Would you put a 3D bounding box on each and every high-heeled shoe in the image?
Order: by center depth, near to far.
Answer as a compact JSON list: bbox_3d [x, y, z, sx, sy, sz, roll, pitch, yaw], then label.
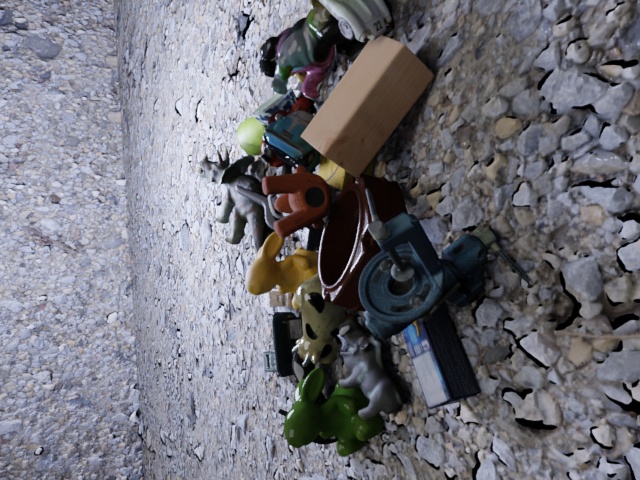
[{"bbox_3d":[0.008,0.292,1.127,0.086,0.145,0.248,89,-160,-74],"label":"high-heeled shoe"}]

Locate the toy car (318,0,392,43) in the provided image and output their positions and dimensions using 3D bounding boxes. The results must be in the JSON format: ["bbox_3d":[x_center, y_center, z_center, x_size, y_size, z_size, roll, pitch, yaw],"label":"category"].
[{"bbox_3d":[0.030,-0.394,0.852,0.202,0.073,0.056,48,163,11],"label":"toy car"}]

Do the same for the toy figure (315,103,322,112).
[{"bbox_3d":[-0.007,-0.224,1.125,0.154,0.064,0.058,-58,6,35],"label":"toy figure"}]

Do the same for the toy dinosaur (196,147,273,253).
[{"bbox_3d":[-0.181,-0.093,1.371,0.405,0.131,0.192,45,129,41],"label":"toy dinosaur"}]

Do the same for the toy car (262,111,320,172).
[{"bbox_3d":[-0.035,-0.195,1.050,0.109,0.161,0.103,34,89,15],"label":"toy car"}]

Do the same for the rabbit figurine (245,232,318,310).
[{"bbox_3d":[-0.080,0.064,1.144,0.122,0.173,0.162,-48,55,54],"label":"rabbit figurine"}]

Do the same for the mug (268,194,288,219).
[{"bbox_3d":[-0.056,-0.073,1.171,0.081,0.109,0.107,-15,91,54],"label":"mug"}]

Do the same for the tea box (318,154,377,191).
[{"bbox_3d":[0.058,-0.183,1.010,0.098,0.068,0.169,33,119,53],"label":"tea box"}]

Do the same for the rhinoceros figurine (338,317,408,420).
[{"bbox_3d":[0.085,0.228,0.968,0.190,0.073,0.112,60,140,38],"label":"rhinoceros figurine"}]

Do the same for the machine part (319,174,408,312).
[{"bbox_3d":[0.068,0.004,0.925,0.201,0.087,0.201,-97,27,-45],"label":"machine part"}]

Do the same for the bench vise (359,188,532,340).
[{"bbox_3d":[0.136,0.033,0.714,0.224,0.240,0.129,-30,48,9],"label":"bench vise"}]

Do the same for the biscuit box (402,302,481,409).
[{"bbox_3d":[0.172,0.151,0.833,0.059,0.063,0.203,-48,50,49],"label":"biscuit box"}]

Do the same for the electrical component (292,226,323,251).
[{"bbox_3d":[-0.002,-0.003,1.106,0.119,0.075,0.047,30,117,60],"label":"electrical component"}]

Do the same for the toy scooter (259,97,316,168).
[{"bbox_3d":[-0.083,-0.226,1.165,0.075,0.135,0.183,37,121,4],"label":"toy scooter"}]

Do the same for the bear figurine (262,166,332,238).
[{"bbox_3d":[-0.053,-0.076,1.035,0.196,0.132,0.120,-170,64,-72],"label":"bear figurine"}]

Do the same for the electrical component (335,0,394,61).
[{"bbox_3d":[0.077,-0.399,0.984,0.115,0.058,0.134,-26,68,58],"label":"electrical component"}]

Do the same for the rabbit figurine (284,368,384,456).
[{"bbox_3d":[0.010,0.321,1.001,0.121,0.170,0.159,-50,50,46],"label":"rabbit figurine"}]

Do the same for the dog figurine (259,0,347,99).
[{"bbox_3d":[-0.019,-0.382,0.992,0.219,0.108,0.192,-59,40,34],"label":"dog figurine"}]

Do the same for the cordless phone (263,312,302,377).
[{"bbox_3d":[-0.097,0.245,1.265,0.184,0.089,0.146,-25,70,61],"label":"cordless phone"}]

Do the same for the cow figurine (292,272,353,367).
[{"bbox_3d":[0.000,0.163,1.049,0.086,0.127,0.194,40,147,55],"label":"cow figurine"}]
